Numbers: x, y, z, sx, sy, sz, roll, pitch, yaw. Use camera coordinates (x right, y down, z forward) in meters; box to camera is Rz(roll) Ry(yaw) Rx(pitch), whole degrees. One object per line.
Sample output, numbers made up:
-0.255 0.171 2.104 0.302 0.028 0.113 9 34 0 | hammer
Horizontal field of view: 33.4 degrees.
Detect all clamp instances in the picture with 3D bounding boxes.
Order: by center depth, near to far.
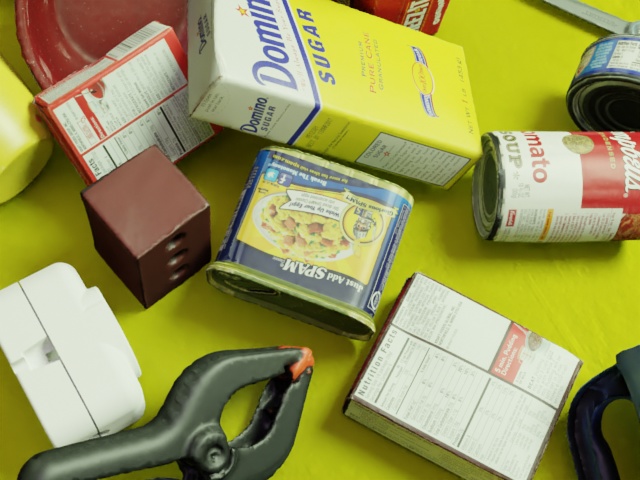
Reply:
-0.063 0.125 0.570 0.171 0.039 0.120 -32 113 -27 | clamp

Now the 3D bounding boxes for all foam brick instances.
-0.097 -0.007 0.610 0.053 0.078 0.051 -37 74 -18 | foam brick

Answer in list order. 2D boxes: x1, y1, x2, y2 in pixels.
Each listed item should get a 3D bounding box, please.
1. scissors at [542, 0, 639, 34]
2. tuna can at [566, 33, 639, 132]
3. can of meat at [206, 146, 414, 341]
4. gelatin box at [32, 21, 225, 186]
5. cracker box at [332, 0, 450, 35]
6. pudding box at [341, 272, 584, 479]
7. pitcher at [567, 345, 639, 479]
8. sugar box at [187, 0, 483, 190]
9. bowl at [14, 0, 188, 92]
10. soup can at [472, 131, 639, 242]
0.222 -0.120 0.722 0.201 0.016 0.096 11 67 -1 | scissors
0.199 -0.088 0.668 0.086 0.086 0.033 26 69 5 | tuna can
-0.004 0.001 0.621 0.102 0.057 0.084 20 74 3 | can of meat
-0.111 -0.074 0.625 0.089 0.073 0.030 -37 33 -14 | gelatin box
0.016 -0.249 0.676 0.072 0.164 0.214 -23 71 -16 | cracker box
0.082 0.083 0.611 0.113 0.039 0.090 27 67 8 | pudding box
0.237 0.157 0.547 0.144 0.149 0.243 -8 77 -16 | pitcher
0.009 -0.096 0.635 0.176 0.048 0.093 14 52 -28 | sugar box
-0.111 -0.144 0.651 0.162 0.162 0.055 -30 31 -16 | bowl
0.149 -0.033 0.650 0.102 0.068 0.068 0 67 -5 | soup can
